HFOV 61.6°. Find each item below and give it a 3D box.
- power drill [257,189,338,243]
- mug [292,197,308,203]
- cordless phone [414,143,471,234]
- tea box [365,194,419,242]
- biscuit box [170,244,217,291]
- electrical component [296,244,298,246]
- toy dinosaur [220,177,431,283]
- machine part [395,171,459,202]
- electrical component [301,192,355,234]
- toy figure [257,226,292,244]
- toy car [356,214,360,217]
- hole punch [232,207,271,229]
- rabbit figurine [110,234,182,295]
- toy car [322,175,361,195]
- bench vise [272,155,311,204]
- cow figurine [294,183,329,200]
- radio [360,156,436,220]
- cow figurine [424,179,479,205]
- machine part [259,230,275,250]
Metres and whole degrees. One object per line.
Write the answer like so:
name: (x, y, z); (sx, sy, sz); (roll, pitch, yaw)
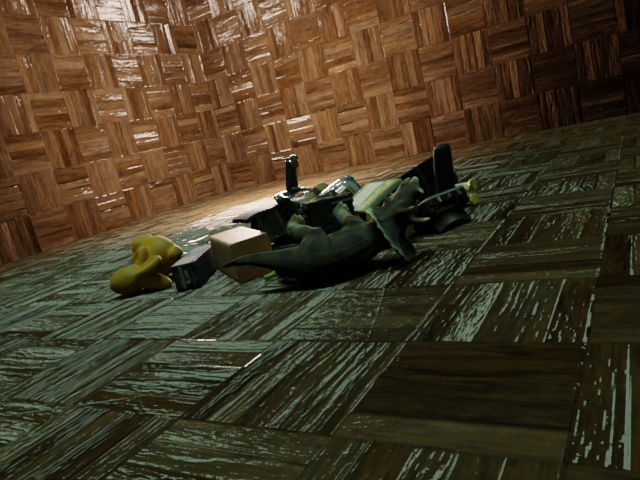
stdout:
power drill: (-0.066, -0.043, 1.291); (0.232, 0.086, 0.207); (-28, -12, 22)
mug: (-0.040, -0.069, 1.516); (0.110, 0.107, 0.081); (-13, 12, 10)
cordless phone: (0.261, -0.116, 1.198); (0.146, 0.184, 0.089); (-20, 17, -32)
tea box: (0.157, -0.056, 1.210); (0.068, 0.098, 0.170); (9, 6, -11)
biscuit box: (-0.293, 0.061, 1.284); (0.059, 0.062, 0.203); (-13, 11, 5)
electrical component: (-0.002, -0.004, 1.325); (0.078, 0.045, 0.102); (-40, -9, 34)
toy dinosaur: (0.024, 0.017, 1.016); (0.405, 0.131, 0.192); (-25, 22, -12)
machine part: (0.295, -0.148, 1.571); (0.202, 0.087, 0.201); (-11, 11, 3)
electrical component: (0.014, -0.034, 1.150); (0.134, 0.114, 0.058); (-17, 7, -13)
toy figure: (-0.077, -0.032, 1.451); (0.180, 0.089, 0.082); (-19, 13, 17)
toy car: (0.078, -0.037, 1.303); (0.056, 0.073, 0.202); (-13, 11, 5)
hole punch: (-0.179, -0.058, 1.556); (0.116, 0.092, 0.142); (-51, 22, -21)
rabbit figurine: (-0.420, 0.077, 1.303); (0.163, 0.121, 0.173); (10, 37, 40)
toy car: (0.060, -0.105, 1.466); (0.161, 0.109, 0.103); (-42, 7, -11)
bench vise: (-0.088, -0.168, 1.776); (0.129, 0.240, 0.224); (-13, 26, -18)
cow figurine: (-0.044, -0.100, 1.607); (0.195, 0.085, 0.127); (-42, 24, -9)
radio: (0.201, -0.121, 1.395); (0.229, 0.073, 0.131); (-33, -1, 34)
cow figurine: (0.320, -0.105, 1.374); (0.167, 0.068, 0.098); (-16, 5, -31)
machine part: (-0.143, 0.012, 1.355); (0.039, 0.084, 0.139); (-45, 3, -6)
